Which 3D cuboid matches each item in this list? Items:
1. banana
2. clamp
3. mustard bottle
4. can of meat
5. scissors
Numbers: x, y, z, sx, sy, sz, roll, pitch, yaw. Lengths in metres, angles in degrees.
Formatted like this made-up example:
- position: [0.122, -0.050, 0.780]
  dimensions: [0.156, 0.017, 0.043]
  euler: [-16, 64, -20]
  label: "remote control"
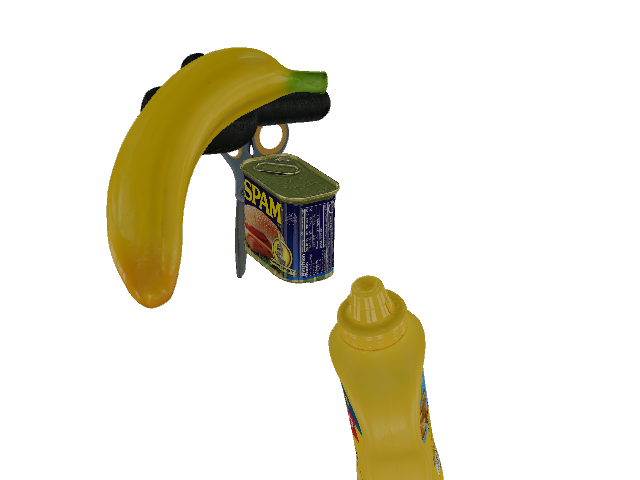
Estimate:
- position: [-0.062, -0.047, 0.530]
  dimensions: [0.070, 0.037, 0.197]
  euler: [17, 46, 15]
  label: "banana"
- position: [-0.081, -0.097, 0.752]
  dimensions: [0.120, 0.039, 0.171]
  euler: [16, 22, 25]
  label: "clamp"
- position: [0.041, 0.097, 0.664]
  dimensions: [0.058, 0.191, 0.096]
  euler: [-7, 40, 4]
  label: "mustard bottle"
- position: [-0.028, -0.019, 0.932]
  dimensions: [0.057, 0.084, 0.102]
  euler: [-14, 29, -28]
  label: "can of meat"
- position: [-0.070, -0.064, 1.217]
  dimensions: [0.096, 0.202, 0.016]
  euler: [-12, -7, -13]
  label: "scissors"
